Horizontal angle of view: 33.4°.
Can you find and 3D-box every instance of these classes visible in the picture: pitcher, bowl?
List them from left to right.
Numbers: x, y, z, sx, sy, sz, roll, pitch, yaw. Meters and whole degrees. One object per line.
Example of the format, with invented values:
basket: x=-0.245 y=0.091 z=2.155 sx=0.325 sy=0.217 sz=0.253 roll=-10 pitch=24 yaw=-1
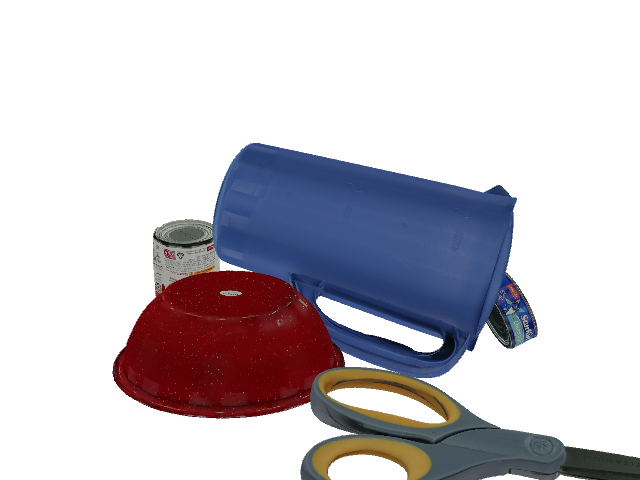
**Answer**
bowl: x=-0.062 y=0.061 z=0.735 sx=0.162 sy=0.055 sz=0.162 roll=1 pitch=18 yaw=0
pitcher: x=0.034 y=0.007 z=0.899 sx=0.243 sy=0.145 sz=0.149 roll=16 pitch=19 yaw=11

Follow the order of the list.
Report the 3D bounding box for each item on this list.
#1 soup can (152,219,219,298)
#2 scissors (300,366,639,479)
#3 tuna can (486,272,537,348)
soup can: x=-0.137 y=0.037 z=1.097 sx=0.068 sy=0.102 sz=0.068 roll=0 pitch=23 yaw=0
scissors: x=0.079 y=0.100 z=0.449 sx=0.202 sy=0.016 sz=0.096 roll=16 pitch=34 yaw=23
tuna can: x=0.208 y=0.078 z=1.206 sx=0.033 sy=0.086 sz=0.086 roll=-26 pitch=3 yaw=-7
